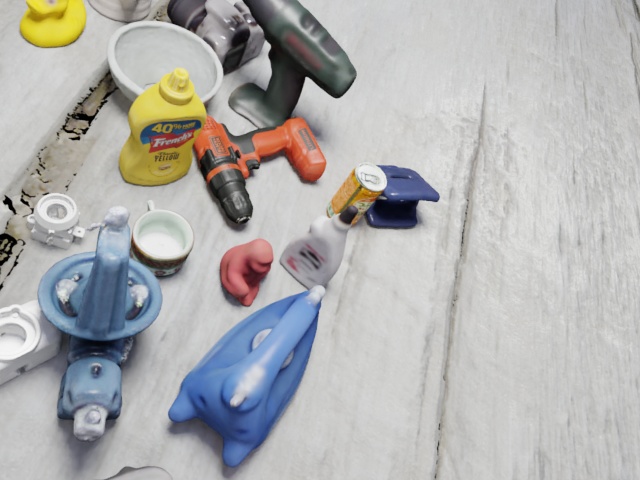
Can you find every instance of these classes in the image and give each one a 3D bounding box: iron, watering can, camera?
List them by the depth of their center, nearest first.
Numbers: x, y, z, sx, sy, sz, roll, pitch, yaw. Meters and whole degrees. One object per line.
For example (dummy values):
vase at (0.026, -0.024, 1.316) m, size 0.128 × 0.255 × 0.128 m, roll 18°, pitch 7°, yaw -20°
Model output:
iron at (-0.053, 0.123, 0.670) m, size 0.118 × 0.141 × 0.259 m, roll 38°, pitch 50°, yaw 0°
watering can at (-0.291, -0.438, 0.875) m, size 0.101 × 0.193 × 0.173 m, roll -32°, pitch 78°, yaw -38°
camera at (-0.171, -0.362, 0.948) m, size 0.137 × 0.100 × 0.143 m, roll 43°, pitch 51°, yaw 4°

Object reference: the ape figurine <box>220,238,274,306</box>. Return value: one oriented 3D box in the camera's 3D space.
ape figurine at (-0.088, 0.031, 0.743) m, size 0.078 × 0.092 × 0.076 m, roll -25°, pitch 73°, yaw -36°

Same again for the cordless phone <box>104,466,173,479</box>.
cordless phone at (-0.186, 0.248, 0.493) m, size 0.148 × 0.185 × 0.094 m, roll -17°, pitch 69°, yaw -34°

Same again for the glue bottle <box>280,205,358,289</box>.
glue bottle at (0.007, 0.003, 0.758) m, size 0.078 × 0.173 × 0.037 m, roll 39°, pitch 50°, yaw 1°

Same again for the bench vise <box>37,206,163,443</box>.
bench vise at (-0.205, 0.079, 0.570) m, size 0.122 × 0.219 × 0.207 m, roll -11°, pitch 65°, yaw -32°

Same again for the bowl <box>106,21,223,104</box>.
bowl at (-0.234, -0.242, 0.856) m, size 0.168 × 0.074 × 0.167 m, roll 13°, pitch 55°, yaw -19°

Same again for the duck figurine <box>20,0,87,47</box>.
duck figurine at (-0.386, -0.342, 0.834) m, size 0.077 × 0.086 × 0.105 m, roll 38°, pitch 50°, yaw 0°

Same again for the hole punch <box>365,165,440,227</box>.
hole punch at (0.123, -0.083, 0.926) m, size 0.109 × 0.091 × 0.101 m, roll -1°, pitch 60°, yaw -27°

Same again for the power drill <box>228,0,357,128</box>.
power drill at (-0.065, -0.271, 0.875) m, size 0.230 × 0.208 × 0.076 m, roll 34°, pitch 51°, yaw -4°
